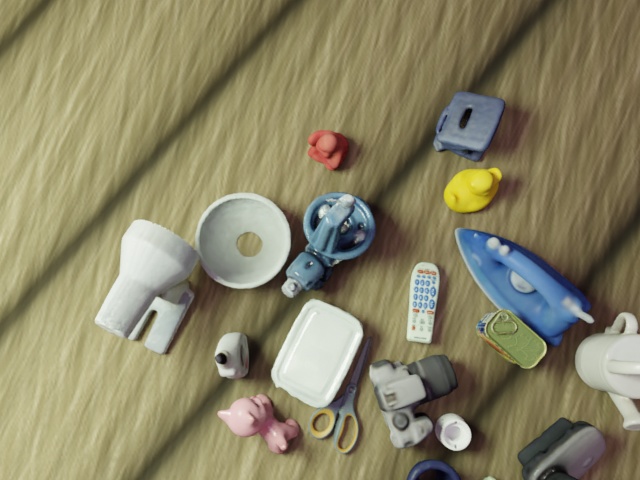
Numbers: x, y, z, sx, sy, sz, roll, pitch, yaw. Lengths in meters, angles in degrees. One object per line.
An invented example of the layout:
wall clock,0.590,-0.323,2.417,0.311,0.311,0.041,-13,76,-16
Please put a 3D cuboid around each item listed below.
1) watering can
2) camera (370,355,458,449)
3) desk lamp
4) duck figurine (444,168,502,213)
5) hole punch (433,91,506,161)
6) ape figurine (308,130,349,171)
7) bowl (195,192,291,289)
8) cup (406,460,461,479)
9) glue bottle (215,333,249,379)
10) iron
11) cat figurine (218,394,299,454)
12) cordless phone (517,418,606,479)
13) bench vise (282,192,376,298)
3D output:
watering can,0.491,0.206,0.900,0.101,0.194,0.173,-19,82,-1
camera,0.163,0.257,0.950,0.137,0.101,0.143,-20,82,-1
desk lamp,-0.276,0.082,0.932,0.118,0.213,0.203,24,84,5
duck figurine,0.271,-0.093,1.003,0.104,0.086,0.077,-27,82,-2
hole punch,0.262,-0.205,1.017,0.101,0.091,0.109,23,83,5
ape figurine,0.015,-0.166,1.019,0.076,0.092,0.078,-18,82,0
bowl,-0.130,0.005,1.009,0.167,0.075,0.167,0,82,2
cup,0.174,0.410,0.932,0.091,0.095,0.118,29,84,6
glue bottle,-0.147,0.191,0.933,0.037,0.173,0.078,-8,82,1
iron,0.335,0.059,0.952,0.258,0.141,0.119,41,85,7
cat figurine,-0.101,0.304,0.944,0.127,0.118,0.067,37,85,7
cordless phone,0.397,0.356,0.886,0.147,0.185,0.094,-43,83,-4
bench vise,0.020,0.008,0.930,0.121,0.220,0.207,19,83,5
